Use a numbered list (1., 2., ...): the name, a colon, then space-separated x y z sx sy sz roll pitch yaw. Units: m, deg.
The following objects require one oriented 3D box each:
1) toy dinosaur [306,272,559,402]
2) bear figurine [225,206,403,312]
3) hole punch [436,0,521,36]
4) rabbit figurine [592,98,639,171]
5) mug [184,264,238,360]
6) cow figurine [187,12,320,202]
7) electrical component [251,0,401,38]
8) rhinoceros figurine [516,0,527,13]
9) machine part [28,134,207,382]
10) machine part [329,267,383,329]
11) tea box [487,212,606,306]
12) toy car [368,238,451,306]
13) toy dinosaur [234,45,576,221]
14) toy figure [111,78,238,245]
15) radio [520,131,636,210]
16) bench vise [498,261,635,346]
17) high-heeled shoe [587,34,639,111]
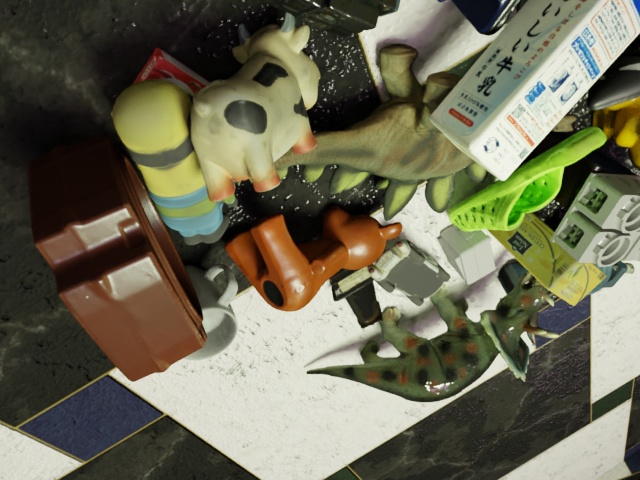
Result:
1. toy dinosaur: 0.194 0.193 0.883 0.405 0.192 0.131 -29 133 -4
2. bear figurine: 0.001 0.002 0.690 0.196 0.120 0.132 -36 96 -32
3. hole punch: 0.147 -0.278 0.509 0.092 0.142 0.115 12 132 -30
4. rabbit figurine: 0.444 -0.183 0.738 0.122 0.173 0.162 -41 178 10
5. mug: -0.148 0.072 0.660 0.080 0.107 0.109 22 111 -39
6. cow figurine: -0.055 -0.133 0.501 0.086 0.195 0.127 -4 119 26
7. electrical component: 0.015 -0.251 0.478 0.134 0.058 0.114 7 97 -31
8. rhinoceros figurine: 0.262 -0.273 0.561 0.112 0.073 0.190 -12 136 -12
9. machine part: -0.189 0.015 0.523 0.087 0.201 0.201 -26 134 -9
10. machine part: 0.062 0.083 0.829 0.084 0.039 0.138 -36 133 -8
11. tea box: 0.333 0.011 0.816 0.098 0.170 0.068 27 110 -39
12. toy car: 0.136 0.049 0.808 0.073 0.056 0.201 -45 146 12
13. toy dinosaur: 0.108 -0.119 0.638 0.471 0.105 0.198 -5 132 -19
14. toy figure: -0.133 -0.069 0.516 0.082 0.089 0.179 -25 132 -15
15. radio: 0.404 -0.087 0.797 0.229 0.131 0.073 12 121 -35
16. bench vise: 0.453 0.063 0.961 0.240 0.129 0.223 3 125 -21
17. high-heeled shoe: 0.387 -0.271 0.635 0.249 0.086 0.145 -40 117 -17
